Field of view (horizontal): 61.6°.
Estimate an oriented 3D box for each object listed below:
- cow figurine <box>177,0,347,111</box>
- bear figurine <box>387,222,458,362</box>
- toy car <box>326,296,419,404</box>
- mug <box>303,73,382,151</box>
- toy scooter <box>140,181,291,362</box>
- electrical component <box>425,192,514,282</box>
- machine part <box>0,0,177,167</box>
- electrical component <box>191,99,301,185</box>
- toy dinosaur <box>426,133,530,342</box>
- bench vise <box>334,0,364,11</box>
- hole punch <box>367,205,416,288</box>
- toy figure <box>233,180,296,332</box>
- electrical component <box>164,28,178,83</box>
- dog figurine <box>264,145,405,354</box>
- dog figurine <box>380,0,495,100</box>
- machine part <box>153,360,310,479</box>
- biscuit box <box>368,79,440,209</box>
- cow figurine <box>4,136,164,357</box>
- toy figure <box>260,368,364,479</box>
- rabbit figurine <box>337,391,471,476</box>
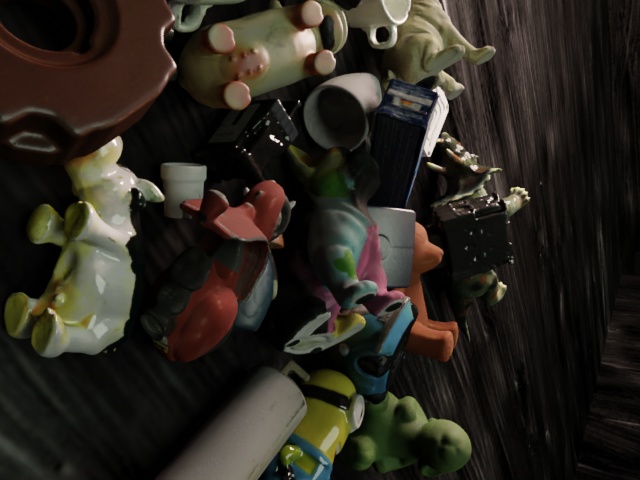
[{"bbox_3d":[-0.049,-0.184,0.522,0.195,0.127,0.085,-33,119,-31],"label":"cow figurine"},{"bbox_3d":[0.146,0.062,0.791,0.120,0.132,0.195,5,95,-71],"label":"bear figurine"},{"bbox_3d":[0.058,0.131,0.692,0.109,0.103,0.161,-50,156,-35],"label":"toy car"},{"bbox_3d":[0.041,-0.156,0.665,0.107,0.081,0.109,-54,132,-46],"label":"mug"},{"bbox_3d":[-0.092,0.020,0.450,0.184,0.075,0.135,-57,168,-6],"label":"toy scooter"},{"bbox_3d":[0.230,-0.001,0.846,0.058,0.134,0.114,-101,174,-67],"label":"electrical component"},{"bbox_3d":[-0.180,-0.139,0.342,0.179,0.056,0.179,11,71,-37],"label":"machine part"},{"bbox_3d":[-0.063,-0.110,0.531,0.119,0.075,0.047,-59,137,-25],"label":"electrical component"},{"bbox_3d":[0.261,0.016,0.955,0.192,0.131,0.404,-6,103,-41],"label":"toy dinosaur"},{"bbox_3d":[-0.018,-0.345,0.500,0.240,0.224,0.129,41,81,-9],"label":"bench vise"},{"bbox_3d":[0.062,0.008,0.703,0.115,0.092,0.142,2,96,-50],"label":"hole punch"},{"bbox_3d":[-0.071,0.014,0.548,0.064,0.058,0.154,29,68,-51],"label":"toy figure"},{"bbox_3d":[-0.158,-0.156,0.440,0.094,0.021,0.063,-17,107,-51],"label":"electrical component"},{"bbox_3d":[-0.001,-0.002,0.612,0.108,0.191,0.219,21,43,-50],"label":"dog figurine"},{"bbox_3d":[0.116,-0.284,0.732,0.172,0.121,0.190,-19,72,-41],"label":"dog figurine"},{"bbox_3d":[-0.089,0.206,0.527,0.243,0.079,0.079,-46,128,-41],"label":"machine part"},{"bbox_3d":[0.097,-0.108,0.684,0.202,0.063,0.059,91,21,-63],"label":"biscuit box"},{"bbox_3d":[-0.164,0.003,0.410,0.098,0.068,0.167,24,77,-57],"label":"cow figurine"},{"bbox_3d":[-0.016,0.233,0.624,0.089,0.082,0.180,46,60,-8],"label":"toy figure"},{"bbox_3d":[0.131,0.284,0.751,0.159,0.170,0.121,46,58,-45],"label":"rabbit figurine"}]
